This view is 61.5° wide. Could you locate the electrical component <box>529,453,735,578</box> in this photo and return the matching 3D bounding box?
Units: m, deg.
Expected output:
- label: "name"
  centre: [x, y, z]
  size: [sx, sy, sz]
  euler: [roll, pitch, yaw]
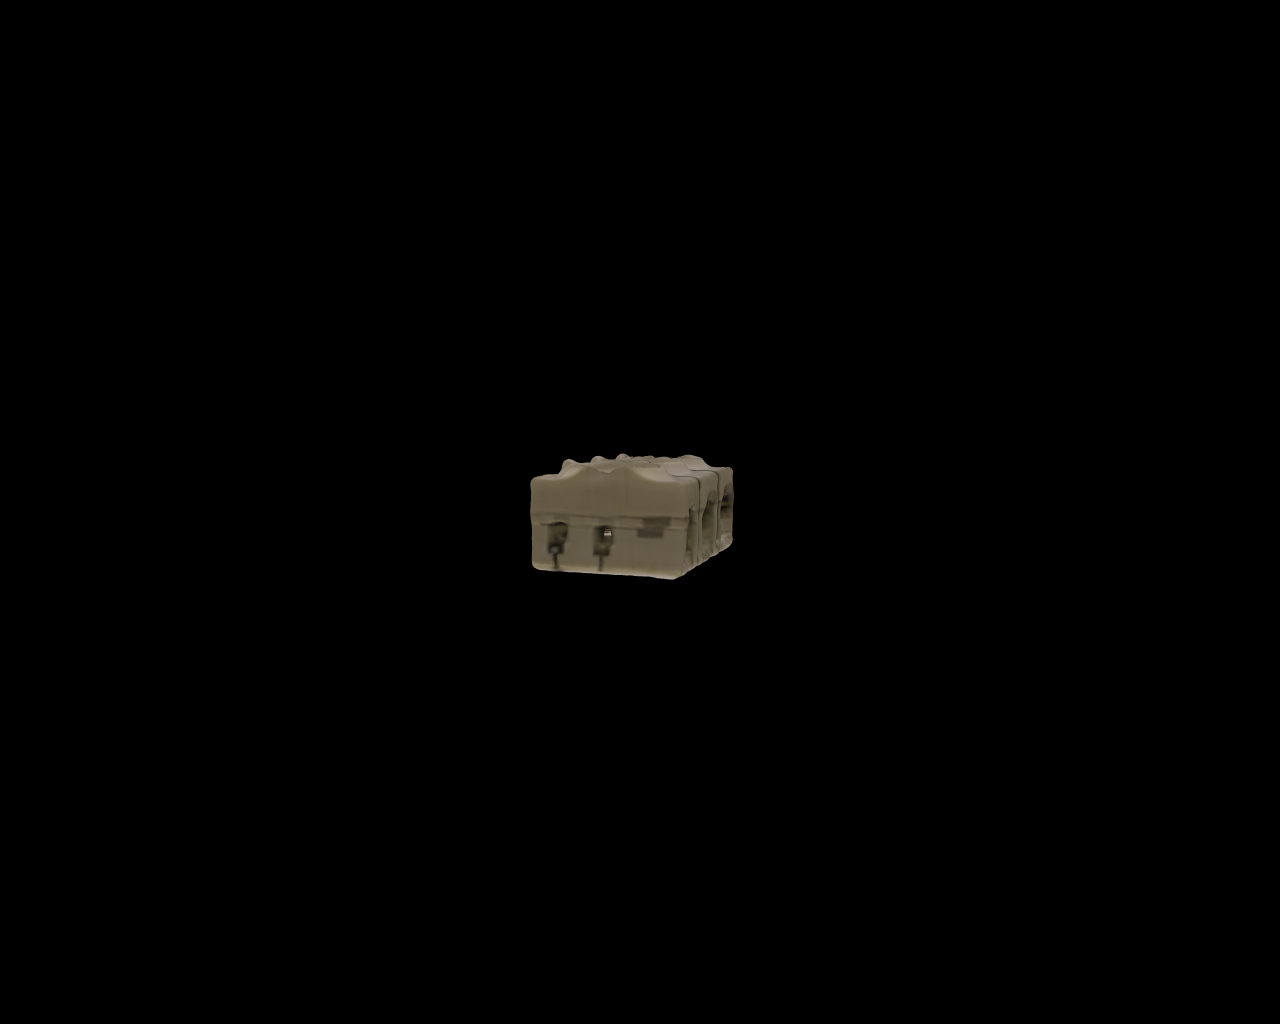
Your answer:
- label: "electrical component"
  centre: [0.001, -0.003, 0.650]
  size: [0.089, 0.061, 0.150]
  euler: [1, 5, 15]
